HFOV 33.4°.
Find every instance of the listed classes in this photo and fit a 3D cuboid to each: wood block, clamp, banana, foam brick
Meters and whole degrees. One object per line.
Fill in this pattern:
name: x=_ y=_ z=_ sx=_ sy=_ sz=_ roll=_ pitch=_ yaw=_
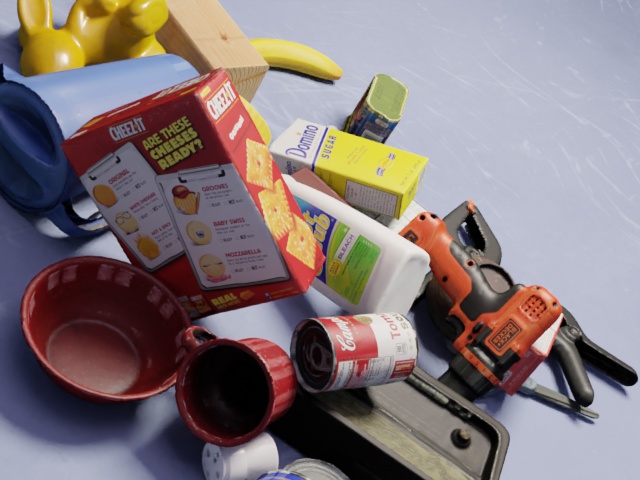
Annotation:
wood block: x=-0.166 y=-0.251 z=1.323 sx=0.090 sy=0.090 sz=0.206 roll=-13 pitch=57 yaw=-43
clamp: x=0.171 y=0.029 z=1.298 sx=0.164 sy=0.036 sz=0.210 roll=17 pitch=45 yaw=-20
banana: x=-0.058 y=-0.239 z=1.429 sx=0.197 sy=0.037 sz=0.069 roll=-9 pitch=69 yaw=-39
clamp: x=0.306 y=0.125 z=1.288 sx=0.120 sy=0.039 sz=0.171 roll=3 pitch=45 yaw=-44
foam brick: x=-0.014 y=-0.036 z=1.230 sx=0.078 sy=0.053 sz=0.051 roll=42 pitch=40 yaw=12

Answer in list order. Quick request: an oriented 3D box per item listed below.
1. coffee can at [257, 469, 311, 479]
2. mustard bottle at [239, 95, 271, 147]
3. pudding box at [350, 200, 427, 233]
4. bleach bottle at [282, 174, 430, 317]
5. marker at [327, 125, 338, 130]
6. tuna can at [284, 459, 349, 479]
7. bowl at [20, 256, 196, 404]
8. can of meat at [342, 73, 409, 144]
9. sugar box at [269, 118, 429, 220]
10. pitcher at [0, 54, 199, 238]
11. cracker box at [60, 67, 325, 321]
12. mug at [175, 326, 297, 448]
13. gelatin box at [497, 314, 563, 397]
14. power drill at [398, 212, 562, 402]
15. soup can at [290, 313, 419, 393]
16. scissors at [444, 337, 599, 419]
coffee can: x=-0.052 y=0.265 z=0.850 sx=0.103 sy=0.103 sz=0.140 roll=41 pitch=39 yaw=10
mustard bottle: x=-0.126 y=-0.064 z=1.141 sx=0.096 sy=0.058 sz=0.191 roll=46 pitch=60 yaw=-41
pudding box: x=0.078 y=-0.020 z=1.286 sx=0.090 sy=0.039 sz=0.113 roll=41 pitch=42 yaw=11
bleach bottle: x=-0.008 y=0.001 z=1.146 sx=0.251 sy=0.102 sz=0.068 roll=29 pitch=8 yaw=33
marker: x=0.015 y=-0.100 z=1.342 sx=0.020 sy=0.020 sz=0.121 roll=18 pitch=41 yaw=-17
tuna can: x=-0.007 y=0.242 z=0.959 sx=0.086 sy=0.034 sz=0.086 roll=18 pitch=41 yaw=-17
bowl: x=-0.198 y=0.092 z=0.970 sx=0.162 sy=0.055 sz=0.162 roll=18 pitch=41 yaw=-17
can of meat: x=0.070 y=-0.158 z=1.388 sx=0.057 sy=0.084 sz=0.102 roll=28 pitch=39 yaw=-7
sugar box: x=0.031 y=-0.088 z=1.276 sx=0.176 sy=0.048 sz=0.093 roll=20 pitch=38 yaw=14
pitcher: x=-0.225 y=-0.114 z=1.124 sx=0.145 sy=0.149 sz=0.242 roll=28 pitch=32 yaw=24
cracker box: x=-0.116 y=-0.035 z=1.001 sx=0.213 sy=0.164 sz=0.072 roll=62 pitch=31 yaw=-21
mug: x=-0.078 y=0.122 z=0.949 sx=0.117 sy=0.093 sz=0.081 roll=44 pitch=12 yaw=13
gelatin box: x=0.230 y=0.120 z=1.186 sx=0.030 sy=0.073 sz=0.089 roll=35 pitch=38 yaw=4
power drill: x=0.133 y=0.077 z=1.138 sx=0.188 sy=0.184 sz=0.057 roll=46 pitch=0 yaw=19
soup can: x=0.033 y=0.103 z=0.990 sx=0.102 sy=0.069 sz=0.068 roll=-2 pitch=50 yaw=-36
scissors: x=0.222 y=0.171 z=1.201 sx=0.202 sy=0.016 sz=0.096 roll=34 pitch=41 yaw=2
